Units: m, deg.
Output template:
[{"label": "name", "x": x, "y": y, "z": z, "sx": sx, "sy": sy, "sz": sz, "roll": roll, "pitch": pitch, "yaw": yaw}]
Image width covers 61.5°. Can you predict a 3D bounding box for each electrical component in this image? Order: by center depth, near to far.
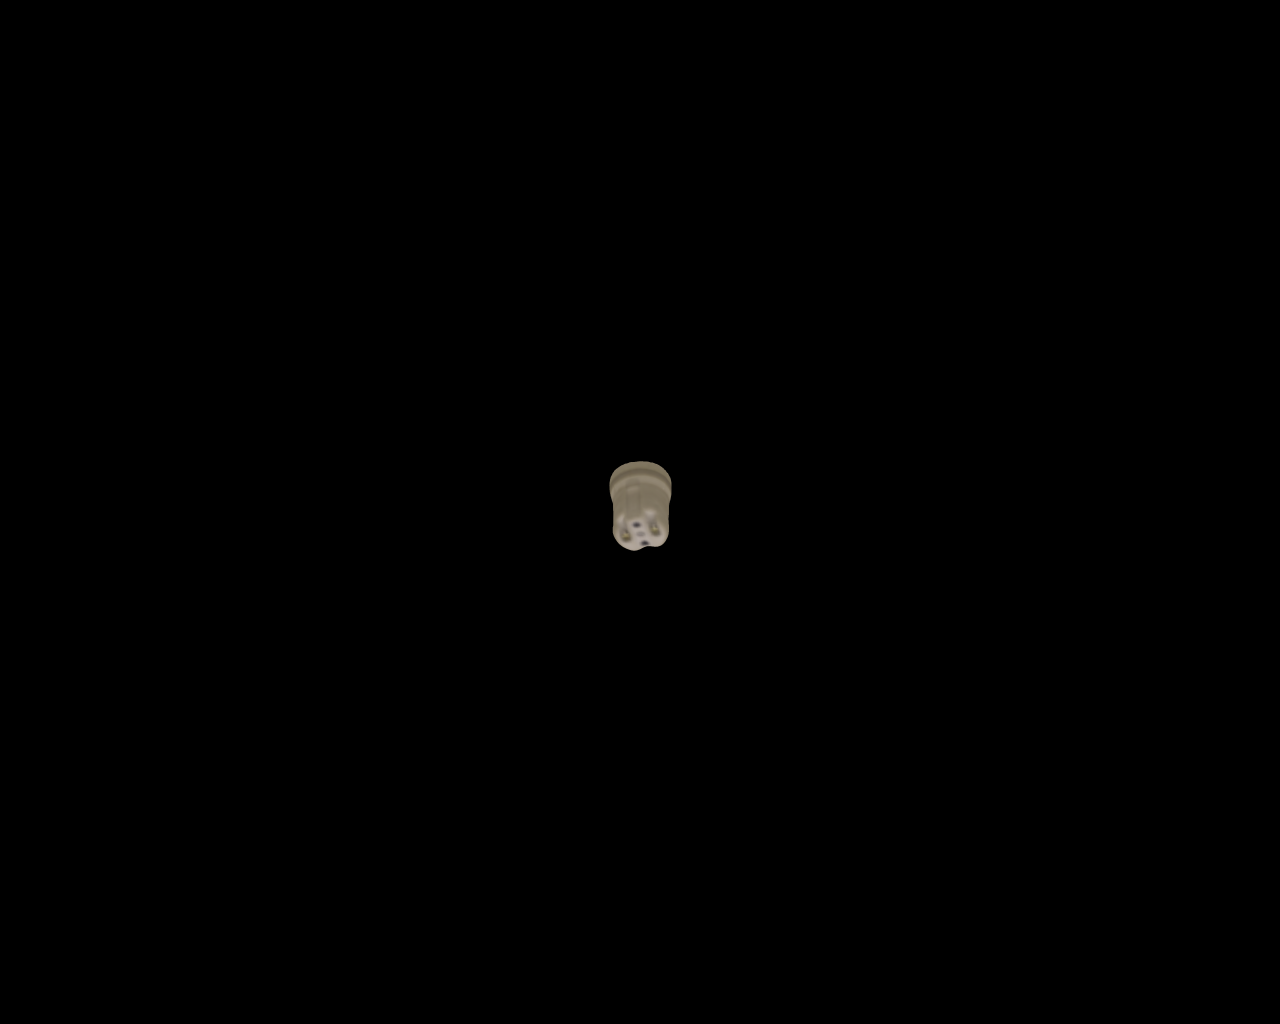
[{"label": "electrical component", "x": 0.001, "y": -0.003, "z": 0.650, "sx": 0.040, "sy": 0.046, "sz": 0.040, "roll": 0, "pitch": -42, "yaw": 0}]
